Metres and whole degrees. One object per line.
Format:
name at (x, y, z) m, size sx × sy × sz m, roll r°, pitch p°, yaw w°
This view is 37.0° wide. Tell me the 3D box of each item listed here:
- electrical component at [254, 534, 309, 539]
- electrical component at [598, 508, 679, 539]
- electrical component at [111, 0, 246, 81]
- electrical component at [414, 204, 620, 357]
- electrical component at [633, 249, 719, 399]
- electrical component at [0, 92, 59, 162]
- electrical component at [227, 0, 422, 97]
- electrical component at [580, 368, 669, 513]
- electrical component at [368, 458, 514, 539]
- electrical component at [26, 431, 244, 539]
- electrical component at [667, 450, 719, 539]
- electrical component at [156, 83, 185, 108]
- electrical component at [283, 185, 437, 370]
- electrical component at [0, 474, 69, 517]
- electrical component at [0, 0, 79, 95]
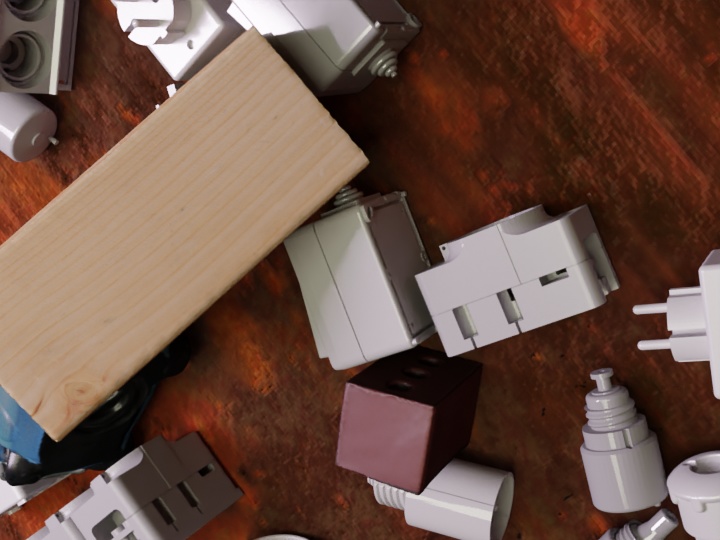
electrical component at (-0.050, 0.202, 0.669) m, size 0.078 × 0.058 × 0.057 m, roll 3°, pitch 106°, yaw 24°
electrical component at (0.146, 0.152, 0.578) m, size 0.035 × 0.035 × 0.061 m, roll 42°, pitch 113°, yaw 11°
electrical component at (-0.111, -0.146, 0.609) m, size 0.047 × 0.077 × 0.065 m, roll -42°, pitch 82°, yaw 26°
electrical component at (0.081, 0.002, 0.566) m, size 0.089 × 0.050 × 0.055 m, roll -22°, pitch 92°, yaw 27°
electrical component at (0.174, 0.026, 0.530) m, size 0.077 × 0.047 × 0.065 m, roll -6°, pitch 99°, yaw 26°
electrical component at (-0.233, -0.103, 0.696) m, size 0.078 × 0.040 × 0.040 m, roll 36°, pitch 114°, yaw 14°
electrical component at (-0.018, -0.133, 0.577) m, size 0.061 × 0.062 × 0.096 m, roll -43°, pitch 82°, yaw 26°
electrical component at (0.136, 0.091, 0.566) m, size 0.040 × 0.040 × 0.078 m, roll -12°, pitch 96°, yaw 27°
electrical component at (0.043, 0.127, 0.616) m, size 0.081 × 0.043 × 0.043 m, roll 11°, pitch 106°, yaw 23°
electrical component at (-0.163, 0.173, 0.696) m, size 0.150 × 0.089 × 0.061 m, roll -40°, pitch 83°, yaw 27°
electrical component at (0.187, 0.126, 0.549) m, size 0.048 × 0.048 × 0.062 m, roll -12°, pitch 103°, yaw 27°
electrical component at (-0.099, -0.069, 0.641) m, size 0.064 × 0.042 × 0.081 m, roll -13°, pitch 95°, yaw 30°
electrical component at (0.000, 0.000, 0.598) m, size 0.061 × 0.062 × 0.096 m, roll -20°, pitch 92°, yaw 27°
electrical component at (-0.255, 0.141, 0.748) m, size 0.096 × 0.062 × 0.061 m, roll -32°, pitch 86°, yaw 27°
electrical component at (-0.215, -0.174, 0.658) m, size 0.063 × 0.079 × 0.121 m, roll 26°, pitch 113°, yaw 42°
